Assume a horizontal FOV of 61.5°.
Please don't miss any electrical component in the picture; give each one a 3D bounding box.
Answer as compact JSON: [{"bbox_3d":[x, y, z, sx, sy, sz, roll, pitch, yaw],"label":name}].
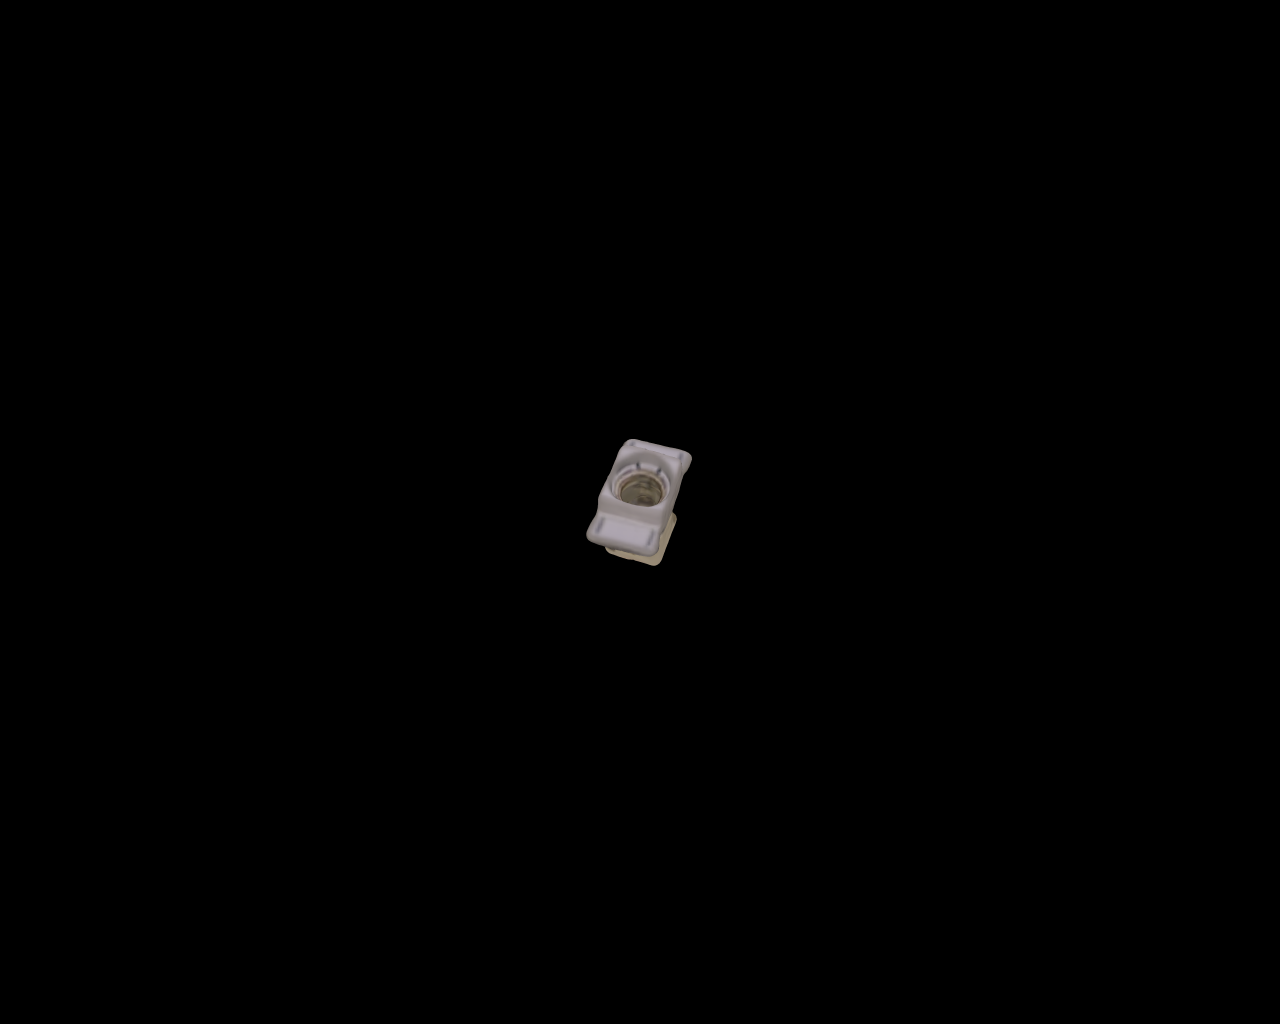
[{"bbox_3d":[0.001,-0.003,0.650,0.042,0.081,0.063,15,-36,11],"label":"electrical component"}]
